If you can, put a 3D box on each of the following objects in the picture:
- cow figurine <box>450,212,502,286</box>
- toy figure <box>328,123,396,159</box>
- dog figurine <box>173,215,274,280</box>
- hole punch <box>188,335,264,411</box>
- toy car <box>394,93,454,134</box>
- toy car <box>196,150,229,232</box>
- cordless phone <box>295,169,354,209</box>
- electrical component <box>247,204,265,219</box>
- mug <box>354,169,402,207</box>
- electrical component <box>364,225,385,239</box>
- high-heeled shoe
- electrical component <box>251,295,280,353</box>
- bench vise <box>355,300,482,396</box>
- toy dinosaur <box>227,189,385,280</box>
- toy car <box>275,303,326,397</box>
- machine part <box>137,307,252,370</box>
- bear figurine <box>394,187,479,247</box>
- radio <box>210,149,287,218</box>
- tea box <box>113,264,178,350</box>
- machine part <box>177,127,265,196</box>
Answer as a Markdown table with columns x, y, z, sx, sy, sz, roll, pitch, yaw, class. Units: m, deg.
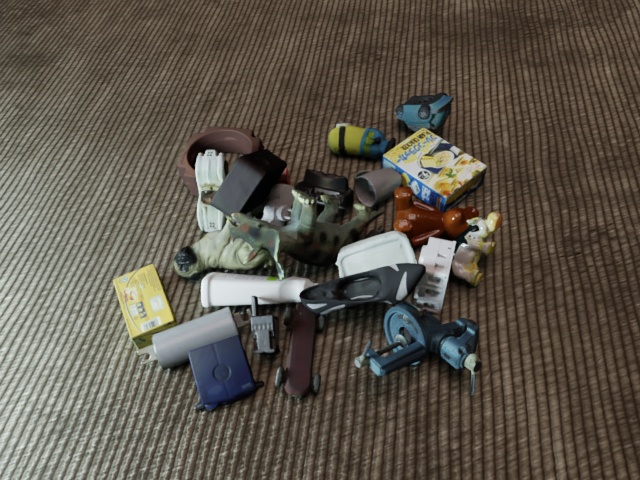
| x | y | z | sx | sy | sz | roll | pitch | yaw | class |
| --- | --- | --- | --- | --- | --- | --- | --- | --- | --- |
| 0.332 | 0.009 | 1.178 | 0.098 | 0.068 | 0.167 | 24 | 93 | 29 | cow figurine |
| 0.110 | -0.263 | 1.448 | 0.180 | 0.082 | 0.089 | 19 | 53 | 16 | toy figure |
| -0.223 | 0.048 | 1.239 | 0.190 | 0.121 | 0.172 | -45 | 77 | 4 | dog figurine |
| -0.192 | 0.259 | 1.058 | 0.142 | 0.092 | 0.116 | -17 | 56 | -13 | hole punch |
| 0.288 | -0.337 | 1.473 | 0.162 | 0.102 | 0.109 | 9 | 39 | 46 | toy car |
| -0.263 | -0.119 | 1.314 | 0.074 | 0.201 | 0.056 | 1 | 9 | 10 | toy car |
| -0.007 | -0.072 | 1.320 | 0.147 | 0.088 | 0.184 | 14 | 65 | 16 | cordless phone |
| -0.174 | -0.065 | 1.342 | 0.102 | 0.045 | 0.078 | 35 | 33 | 25 | electrical component |
| 0.145 | -0.143 | 1.356 | 0.107 | 0.080 | 0.110 | -23 | 43 | -28 | mug |
| 0.139 | 0.006 | 1.268 | 0.063 | 0.021 | 0.094 | 25 | 57 | 23 | electrical component |
| 0.078 | 0.086 | 1.072 | 0.145 | 0.249 | 0.086 | 22 | 47 | -35 | high-heeled shoe |
| -0.113 | 0.173 | 1.101 | 0.048 | 0.074 | 0.119 | -5 | 75 | 3 | electrical component |
| 0.182 | 0.207 | 1.030 | 0.240 | 0.128 | 0.224 | -16 | 42 | -30 | bench vise |
| -0.001 | -0.005 | 1.204 | 0.404 | 0.192 | 0.131 | 8 | 14 | -39 | toy dinosaur |
| -0.038 | 0.221 | 1.093 | 0.089 | 0.053 | 0.202 | 9 | 51 | -7 | toy car |
| -0.254 | 0.203 | 1.113 | 0.243 | 0.079 | 0.079 | -19 | 53 | -12 | machine part |
| 0.271 | -0.045 | 1.234 | 0.196 | 0.131 | 0.120 | 2 | 68 | 14 | bear figurine |
| -0.157 | -0.133 | 1.236 | 0.073 | 0.131 | 0.229 | 35 | 18 | -1 | radio |
| -0.378 | 0.146 | 1.174 | 0.098 | 0.068 | 0.170 | -21 | 52 | -13 | tea box |
| -0.259 | -0.205 | 1.432 | 0.201 | 0.087 | 0.201 | 6 | 54 | 10 | machine part |
